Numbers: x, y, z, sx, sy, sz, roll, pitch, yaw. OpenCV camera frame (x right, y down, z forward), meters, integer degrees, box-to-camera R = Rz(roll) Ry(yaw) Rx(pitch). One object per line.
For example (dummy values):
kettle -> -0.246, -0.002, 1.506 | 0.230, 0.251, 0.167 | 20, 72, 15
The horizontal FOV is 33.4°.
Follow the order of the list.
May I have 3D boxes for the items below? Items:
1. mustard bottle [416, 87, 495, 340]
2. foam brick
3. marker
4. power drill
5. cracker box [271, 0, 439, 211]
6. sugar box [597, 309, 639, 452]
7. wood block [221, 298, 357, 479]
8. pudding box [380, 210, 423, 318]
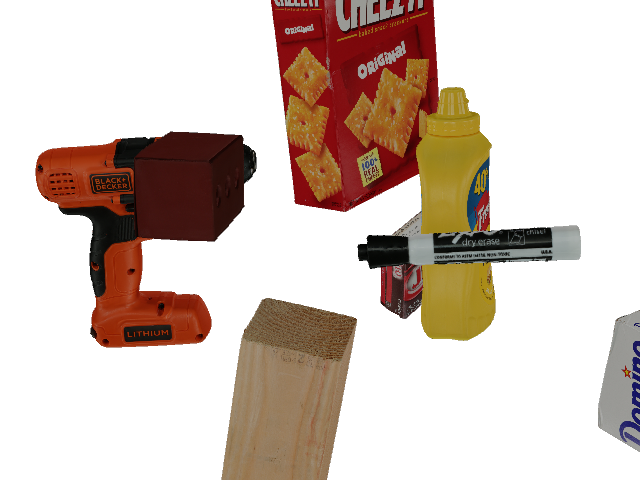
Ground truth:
mustard bottle -> 0.107, -0.025, 0.843 | 0.058, 0.192, 0.096 | 2, 18, 20
foam brick -> -0.083, -0.036, 0.683 | 0.051, 0.053, 0.078 | 5, 20, 9
marker -> 0.081, 0.004, 0.588 | 0.121, 0.020, 0.020 | -3, 0, 7
power drill -> -0.141, -0.001, 0.924 | 0.184, 0.188, 0.057 | -2, 26, 3
cracker box -> 0.040, -0.153, 0.985 | 0.072, 0.214, 0.163 | 12, 26, 38
sugar box -> 0.272, 0.123, 0.718 | 0.048, 0.093, 0.176 | -15, 29, -37
wood block -> -0.033, 0.169, 0.969 | 0.090, 0.206, 0.090 | 12, 23, 6
pudding box -> 0.109, 0.013, 1.089 | 0.039, 0.090, 0.113 | 31, 54, 28
